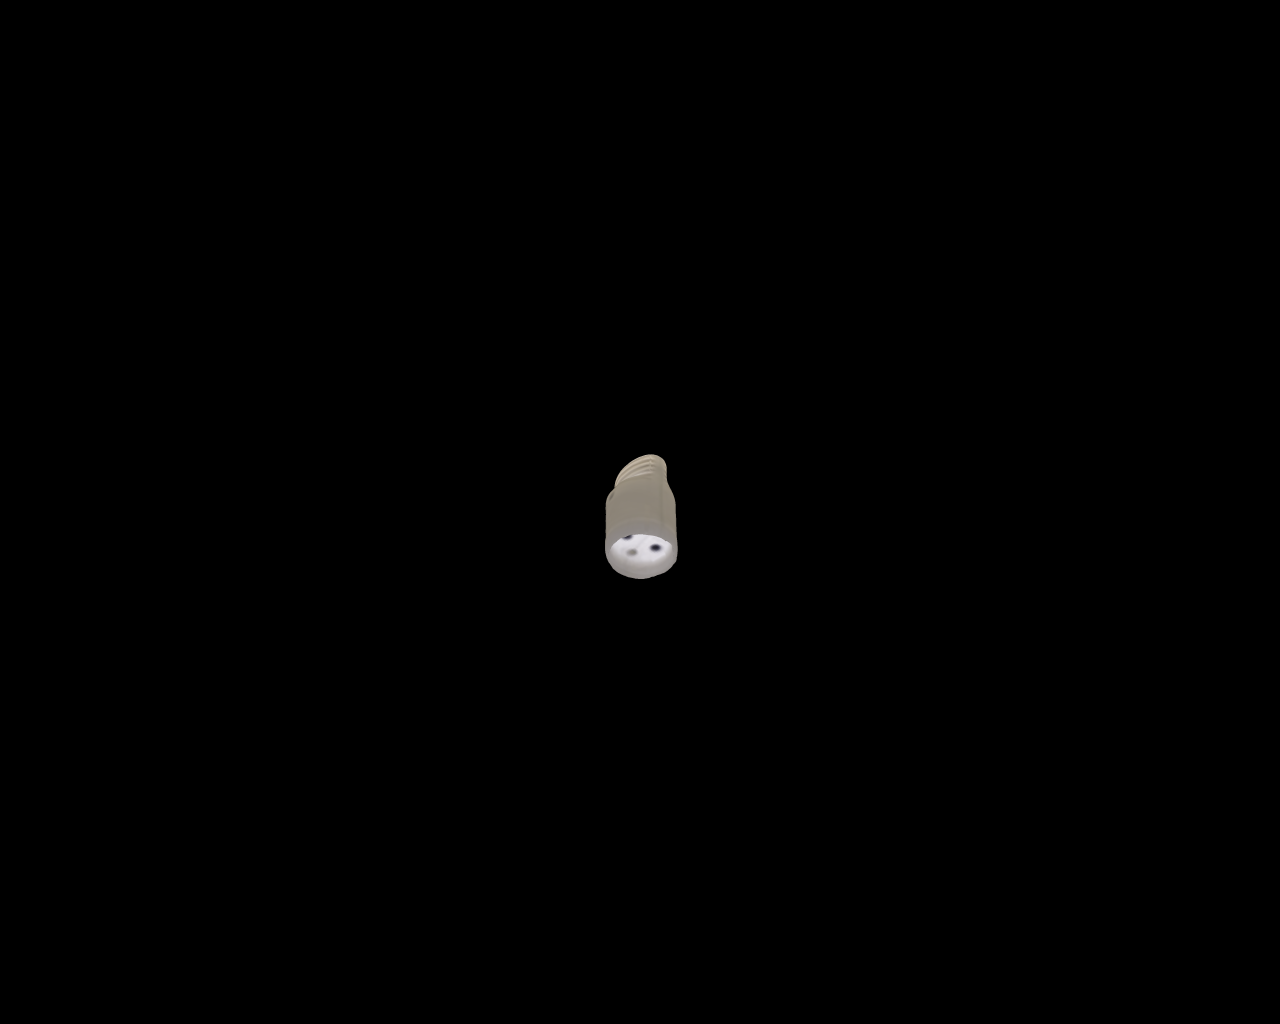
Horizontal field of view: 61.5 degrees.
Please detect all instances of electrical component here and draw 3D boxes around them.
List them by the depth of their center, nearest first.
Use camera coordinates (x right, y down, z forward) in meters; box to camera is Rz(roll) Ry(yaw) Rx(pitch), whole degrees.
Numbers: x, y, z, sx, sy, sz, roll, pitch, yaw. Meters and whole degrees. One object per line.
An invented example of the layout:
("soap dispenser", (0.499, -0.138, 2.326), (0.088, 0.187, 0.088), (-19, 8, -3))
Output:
("electrical component", (0.001, -0.003, 0.650), (0.043, 0.081, 0.043), (0, -43, 0))
